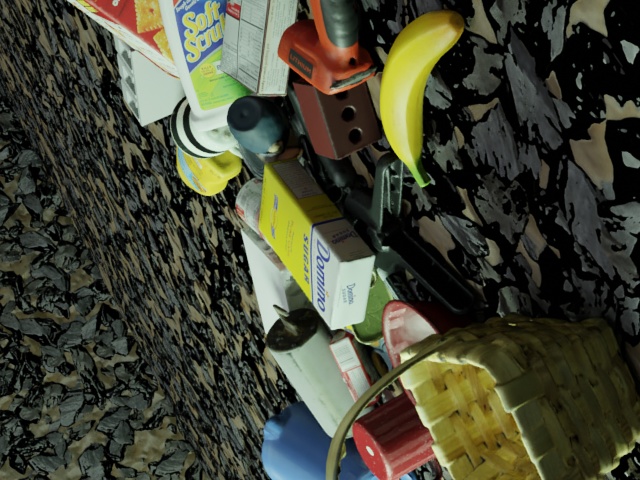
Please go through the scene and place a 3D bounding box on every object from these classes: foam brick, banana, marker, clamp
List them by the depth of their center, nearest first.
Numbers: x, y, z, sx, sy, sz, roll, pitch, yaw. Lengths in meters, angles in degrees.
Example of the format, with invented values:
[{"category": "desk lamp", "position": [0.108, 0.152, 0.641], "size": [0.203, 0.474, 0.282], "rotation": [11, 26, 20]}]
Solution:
[{"category": "banana", "position": [0.080, -0.127, 0.871], "size": [0.070, 0.037, 0.198], "rotation": [38, 153, 21]}, {"category": "foam brick", "position": [0.016, -0.123, 1.013], "size": [0.051, 0.053, 0.078], "rotation": [26, 139, 61]}, {"category": "clamp", "position": [0.065, -0.017, 1.039], "size": [0.164, 0.036, 0.210], "rotation": [65, 164, -18]}, {"category": "clamp", "position": [-0.009, -0.115, 1.114], "size": [0.120, 0.039, 0.171], "rotation": [117, 131, -71]}, {"category": "marker", "position": [0.083, 0.054, 1.118], "size": [0.121, 0.020, 0.020], "rotation": [57, 160, 19]}]

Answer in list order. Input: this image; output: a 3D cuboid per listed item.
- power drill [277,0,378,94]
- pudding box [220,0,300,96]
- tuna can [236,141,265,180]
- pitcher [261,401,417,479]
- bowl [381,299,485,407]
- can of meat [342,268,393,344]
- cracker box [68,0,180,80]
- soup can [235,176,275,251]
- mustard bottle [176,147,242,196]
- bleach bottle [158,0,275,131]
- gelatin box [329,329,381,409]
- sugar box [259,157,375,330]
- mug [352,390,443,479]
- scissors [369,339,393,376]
[{"category": "power drill", "position": [-0.012, -0.235, 0.933], "size": [0.185, 0.057, 0.187], "rotation": [46, 154, 42]}, {"category": "pudding box", "position": [-0.061, -0.210, 1.072], "size": [0.090, 0.039, 0.113], "rotation": [39, 129, 49]}, {"category": "tuna can", "position": [-0.071, -0.117, 1.281], "size": [0.086, 0.033, 0.086], "rotation": [52, 158, 31]}, {"category": "pitcher", "position": [0.036, 0.318, 1.450], "size": [0.243, 0.149, 0.145], "rotation": [18, 116, 61]}, {"category": "bowl", "position": [0.126, 0.119, 1.032], "size": [0.162, 0.055, 0.162], "rotation": [52, 158, 31]}, {"category": "can of meat", "position": [0.036, 0.056, 1.191], "size": [0.084, 0.057, 0.102], "rotation": [20, 134, 67]}, {"category": "cracker box", "position": [-0.210, -0.266, 1.249], "size": [0.213, 0.072, 0.164], "rotation": [35, 178, -32]}, {"category": "soup can", "position": [-0.052, -0.030, 1.292], "size": [0.102, 0.068, 0.068], "rotation": [41, 151, 50]}, {"category": "mustard bottle", "position": [-0.162, -0.112, 1.492], "size": [0.096, 0.058, 0.192], "rotation": [59, 161, 0]}, {"category": "bleach bottle", "position": [-0.132, -0.247, 1.144], "size": [0.068, 0.102, 0.251], "rotation": [-96, -13, -59]}, {"category": "gelatin box", "position": [0.044, 0.153, 1.290], "size": [0.089, 0.030, 0.073], "rotation": [65, -170, -4]}, {"category": "sugar box", "position": [-0.008, 0.001, 1.112], "size": [0.176, 0.048, 0.093], "rotation": [-125, 32, -43]}, {"category": "mug", "position": [0.096, 0.237, 1.227], "size": [0.117, 0.081, 0.093], "rotation": [62, 161, 5]}, {"category": "scissors", "position": [0.092, 0.135, 1.207], "size": [0.202, 0.016, 0.096], "rotation": [29, 143, 60]}]
